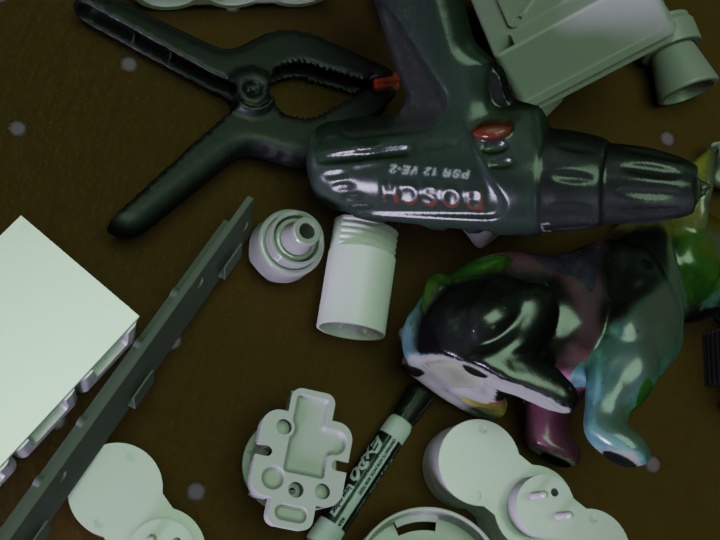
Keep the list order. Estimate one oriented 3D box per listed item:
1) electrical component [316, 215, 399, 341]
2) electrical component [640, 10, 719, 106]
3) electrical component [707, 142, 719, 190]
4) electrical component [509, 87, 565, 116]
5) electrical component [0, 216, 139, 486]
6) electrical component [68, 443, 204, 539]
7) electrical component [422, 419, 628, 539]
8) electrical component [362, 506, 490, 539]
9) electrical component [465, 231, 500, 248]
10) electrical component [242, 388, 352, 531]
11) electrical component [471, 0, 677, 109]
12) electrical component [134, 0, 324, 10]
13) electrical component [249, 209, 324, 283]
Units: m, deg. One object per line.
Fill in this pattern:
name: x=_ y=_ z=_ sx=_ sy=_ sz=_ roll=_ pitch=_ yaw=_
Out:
electrical component: x=0.000 y=0.000 z=0.680 sx=0.043 sy=0.043 sz=0.081 roll=12 pitch=73 yaw=-10
electrical component: x=0.226 y=-0.152 z=0.772 sx=0.045 sy=0.045 sz=0.055 roll=-15 pitch=79 yaw=-16
electrical component: x=0.278 y=-0.072 z=0.768 sx=0.061 sy=0.035 sz=0.035 roll=7 pitch=74 yaw=-13
electrical component: x=0.130 y=-0.131 z=0.747 sx=0.044 sy=0.044 sz=0.065 roll=45 pitch=75 yaw=2
electrical component: x=-0.209 y=0.059 z=0.607 sx=0.089 sy=0.061 sz=0.150 roll=40 pitch=71 yaw=0
electrical component: x=-0.111 y=0.157 z=0.596 sx=0.052 sy=0.073 sz=0.138 roll=-34 pitch=85 yaw=-19
electrical component: x=0.105 y=0.143 z=0.649 sx=0.138 sy=0.073 sz=0.052 roll=39 pitch=70 yaw=-1
electrical component: x=0.040 y=0.191 z=0.640 sx=0.099 sy=0.064 sz=0.099 roll=1 pitch=66 yaw=-1
electrical component: x=0.081 y=-0.074 z=0.709 sx=0.062 sy=0.061 sz=0.096 roll=-35 pitch=85 yaw=-19
electrical component: x=-0.039 y=0.113 z=0.633 sx=0.058 sy=0.057 sz=0.078 roll=14 pitch=73 yaw=-9
electrical component: x=0.135 y=-0.173 z=0.705 sx=0.109 sy=0.056 sz=0.108 roll=-27 pitch=40 yaw=15
electrical component: x=-0.086 y=-0.218 z=0.714 sx=0.138 sy=0.052 sz=0.073 roll=-5 pitch=76 yaw=-14
electrical component: x=-0.042 y=-0.017 z=0.663 sx=0.043 sy=0.062 sz=0.043 roll=5 pitch=77 yaw=-20
